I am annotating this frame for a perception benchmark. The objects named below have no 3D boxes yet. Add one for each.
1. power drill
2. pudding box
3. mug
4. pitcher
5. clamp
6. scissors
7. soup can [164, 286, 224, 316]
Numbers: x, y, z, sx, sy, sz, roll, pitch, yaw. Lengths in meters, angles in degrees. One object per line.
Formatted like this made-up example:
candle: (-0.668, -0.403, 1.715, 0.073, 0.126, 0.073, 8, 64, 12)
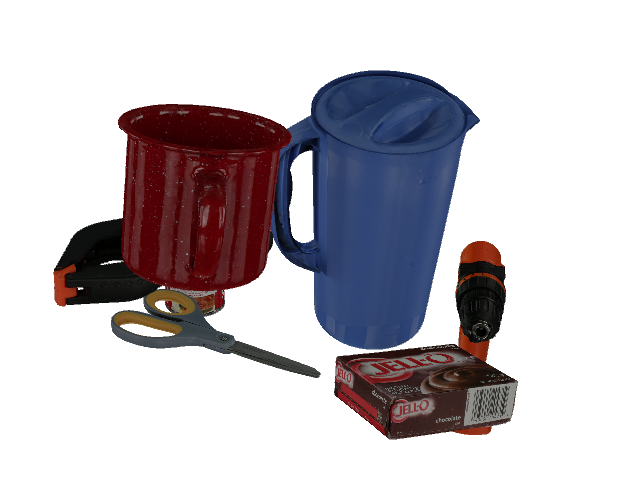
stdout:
power drill: (0.169, 0.114, 1.160, 0.057, 0.188, 0.184, 7, 25, 8)
pudding box: (0.079, 0.114, 0.820, 0.113, 0.039, 0.090, -1, 15, -27)
mug: (-0.063, -0.019, 0.574, 0.093, 0.081, 0.117, 2, 21, -15)
pitcher: (0.042, -0.019, 0.960, 0.149, 0.243, 0.144, 18, 40, 17)
clamp: (-0.135, -0.002, 0.816, 0.171, 0.039, 0.120, -19, 38, -35)
scissors: (-0.095, 0.085, 1.008, 0.202, 0.016, 0.096, 9, 30, 2)
soup can: (-0.141, 0.026, 1.194, 0.068, 0.102, 0.068, 2, 25, -1)
